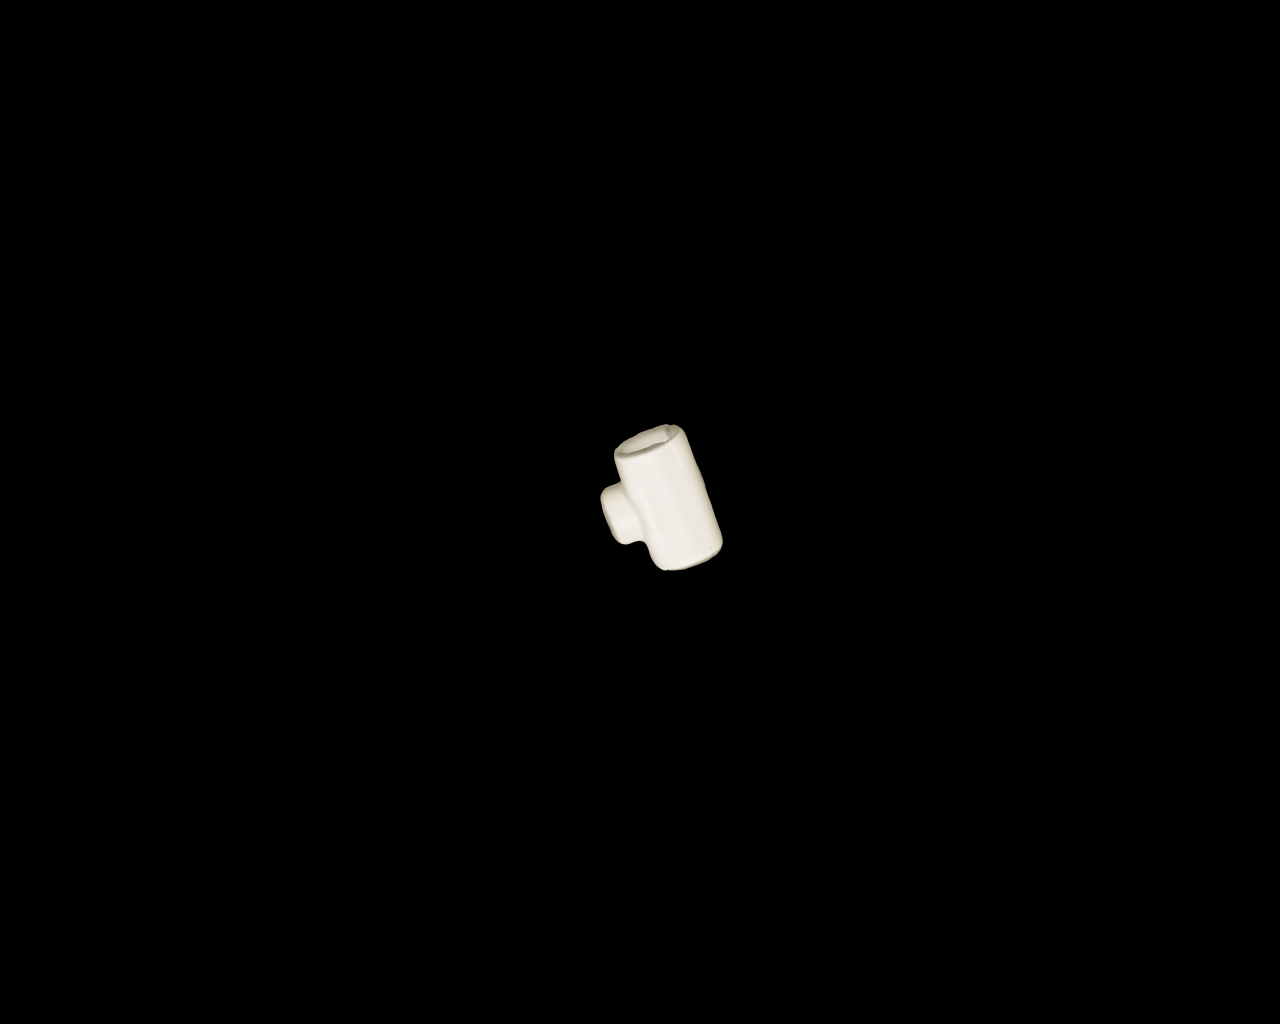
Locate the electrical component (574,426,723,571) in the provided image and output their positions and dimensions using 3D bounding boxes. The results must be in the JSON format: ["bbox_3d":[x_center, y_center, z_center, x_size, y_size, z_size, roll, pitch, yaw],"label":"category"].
[{"bbox_3d":[0.001,-0.003,0.650,0.079,0.077,0.043,-19,20,7],"label":"electrical component"}]
